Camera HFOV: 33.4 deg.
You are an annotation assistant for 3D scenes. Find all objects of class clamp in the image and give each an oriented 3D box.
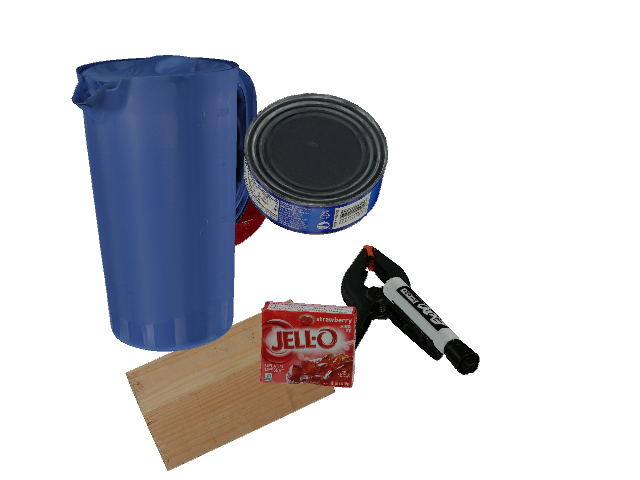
[{"bbox_3d":[0.076,0.075,1.193,0.120,0.171,0.039,5,-43,-2],"label":"clamp"}]

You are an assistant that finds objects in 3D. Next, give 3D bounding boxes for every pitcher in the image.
[{"bbox_3d":[-0.125,-0.037,0.919,0.149,0.243,0.145,-2,17,-5],"label":"pitcher"}]

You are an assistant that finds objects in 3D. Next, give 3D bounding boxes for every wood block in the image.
[{"bbox_3d":[-0.101,0.161,1.201,0.206,0.091,0.090,-23,29,-11],"label":"wood block"}]

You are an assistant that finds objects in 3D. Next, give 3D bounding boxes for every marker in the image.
[{"bbox_3d":[0.083,0.064,0.805,0.020,0.020,0.121,0,26,-27],"label":"marker"}]

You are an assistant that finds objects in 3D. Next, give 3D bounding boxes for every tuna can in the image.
[{"bbox_3d":[-0.004,-0.046,0.644,0.086,0.086,0.034,0,-35,-5],"label":"tuna can"}]

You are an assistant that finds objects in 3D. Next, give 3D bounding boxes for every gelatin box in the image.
[{"bbox_3d":[-0.012,0.098,1.005,0.089,0.073,0.030,3,13,5],"label":"gelatin box"}]

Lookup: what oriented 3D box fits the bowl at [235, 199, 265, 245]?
[{"bbox_3d":[-0.134,-0.034,1.329,0.162,0.055,0.162,1,30,-1],"label":"bowl"}]
